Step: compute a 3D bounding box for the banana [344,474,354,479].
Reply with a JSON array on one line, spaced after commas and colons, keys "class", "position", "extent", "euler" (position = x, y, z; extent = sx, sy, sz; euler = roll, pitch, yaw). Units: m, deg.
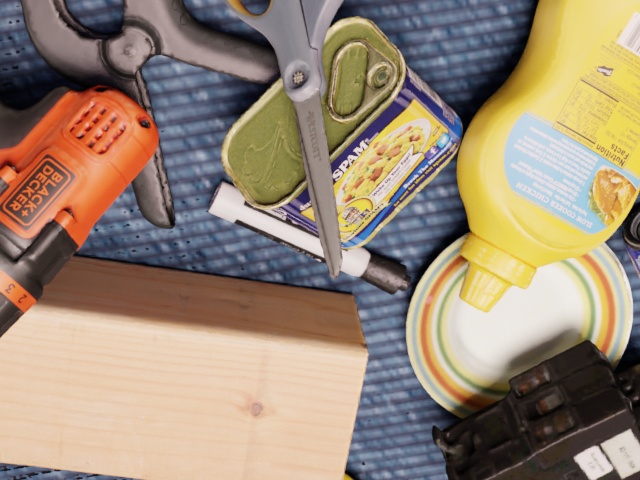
[{"class": "banana", "position": [0.010, 0.171, 0.626], "extent": [0.198, 0.069, 0.037], "euler": [44, 131, 5]}]

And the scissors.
[{"class": "scissors", "position": [0.005, -0.090, 0.494], "extent": [0.096, 0.016, 0.202], "euler": [-35, 63, 22]}]

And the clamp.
[{"class": "clamp", "position": [-0.098, -0.089, 0.550], "extent": [0.171, 0.039, 0.120], "euler": [38, 97, -11]}]

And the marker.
[{"class": "marker", "position": [-0.004, 0.001, 0.595], "extent": [0.121, 0.020, 0.020], "euler": [25, 105, -11]}]

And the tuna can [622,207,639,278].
[{"class": "tuna can", "position": [0.208, -0.004, 0.571], "extent": [0.086, 0.086, 0.033], "euler": [-27, 106, 5]}]

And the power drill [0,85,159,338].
[{"class": "power drill", "position": [-0.198, -0.037, 0.501], "extent": [0.187, 0.057, 0.184], "euler": [38, 74, 3]}]

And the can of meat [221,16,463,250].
[{"class": "can of meat", "position": [0.015, -0.049, 0.540], "extent": [0.102, 0.057, 0.083], "euler": [-44, 146, 11]}]

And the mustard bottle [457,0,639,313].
[{"class": "mustard bottle", "position": [0.125, -0.049, 0.549], "extent": [0.096, 0.058, 0.192], "euler": [26, 95, -22]}]

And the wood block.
[{"class": "wood block", "position": [-0.087, 0.071, 0.577], "extent": [0.206, 0.090, 0.091], "euler": [9, 107, -6]}]
